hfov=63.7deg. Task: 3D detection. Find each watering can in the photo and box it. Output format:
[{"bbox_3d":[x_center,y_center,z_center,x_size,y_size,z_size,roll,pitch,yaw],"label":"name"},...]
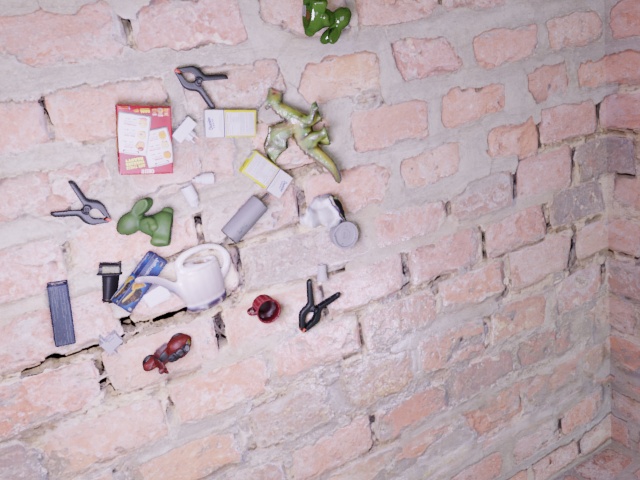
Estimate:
[{"bbox_3d":[-0.439,0.146,1.735,0.352,0.104,0.222,-26,110,-39],"label":"watering can"}]

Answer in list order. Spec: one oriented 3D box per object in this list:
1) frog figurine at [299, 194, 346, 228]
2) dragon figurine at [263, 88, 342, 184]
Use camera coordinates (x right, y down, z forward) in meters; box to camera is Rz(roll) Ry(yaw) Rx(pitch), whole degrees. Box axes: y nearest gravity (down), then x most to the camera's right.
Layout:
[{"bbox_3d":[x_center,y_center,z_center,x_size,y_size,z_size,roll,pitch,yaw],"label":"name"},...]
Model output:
[{"bbox_3d":[0.006,-0.098,1.944,0.158,0.126,0.135,-26,126,20],"label":"frog figurine"},{"bbox_3d":[-0.084,-0.355,1.853,0.243,0.123,0.405,-20,107,-3],"label":"dragon figurine"}]
